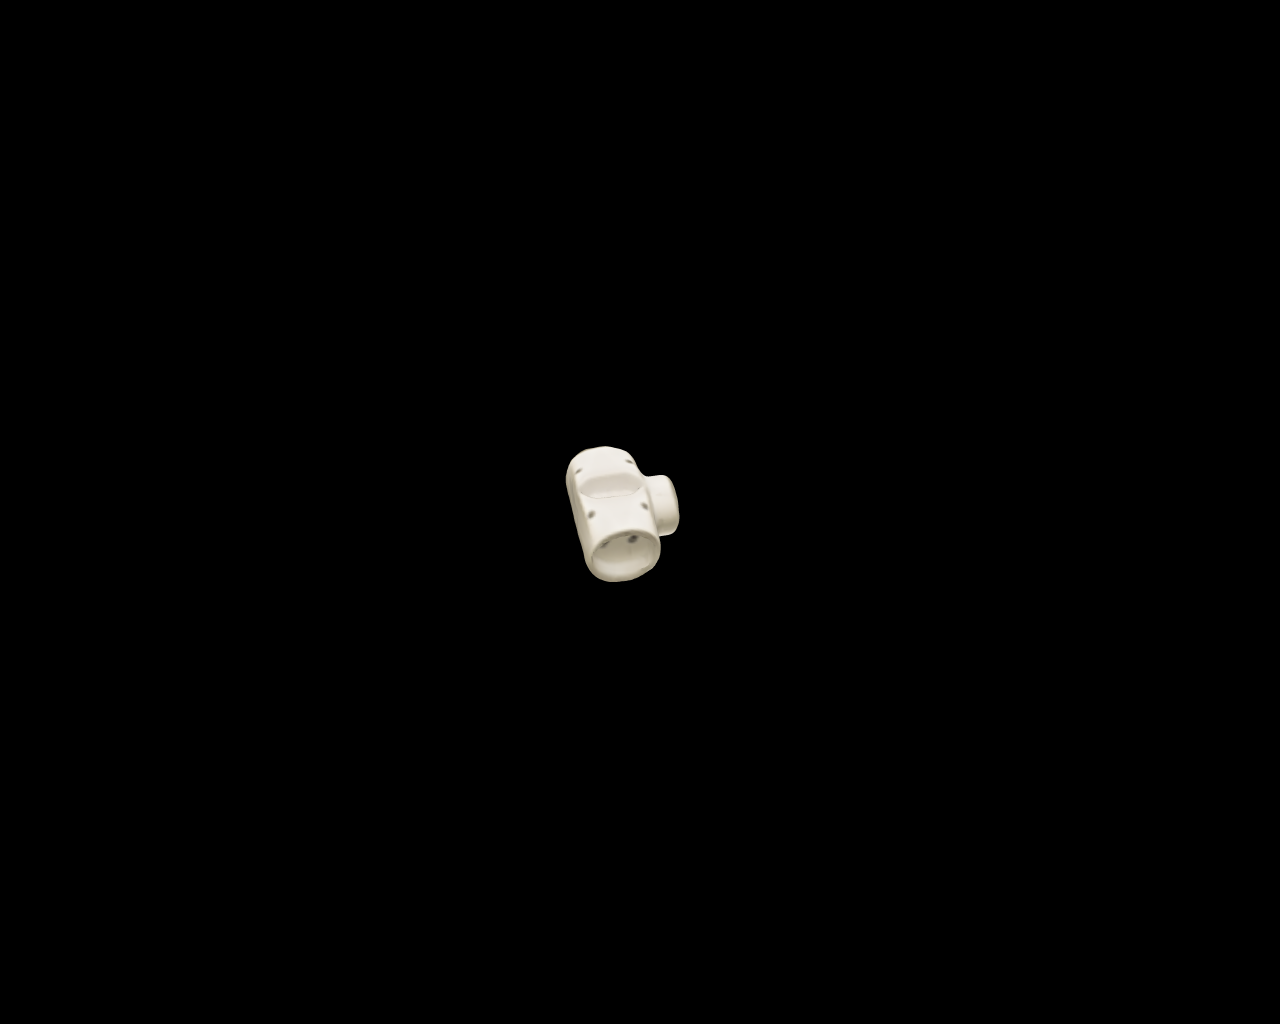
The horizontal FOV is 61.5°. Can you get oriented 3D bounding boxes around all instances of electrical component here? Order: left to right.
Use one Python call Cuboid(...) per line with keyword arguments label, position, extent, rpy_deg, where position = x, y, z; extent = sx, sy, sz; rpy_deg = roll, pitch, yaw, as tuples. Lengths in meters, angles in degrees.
Cuboid(label="electrical component", position=(0.001, -0.003, 0.650), extent=(0.079, 0.043, 0.077), rpy_deg=(-8, 44, -8))
